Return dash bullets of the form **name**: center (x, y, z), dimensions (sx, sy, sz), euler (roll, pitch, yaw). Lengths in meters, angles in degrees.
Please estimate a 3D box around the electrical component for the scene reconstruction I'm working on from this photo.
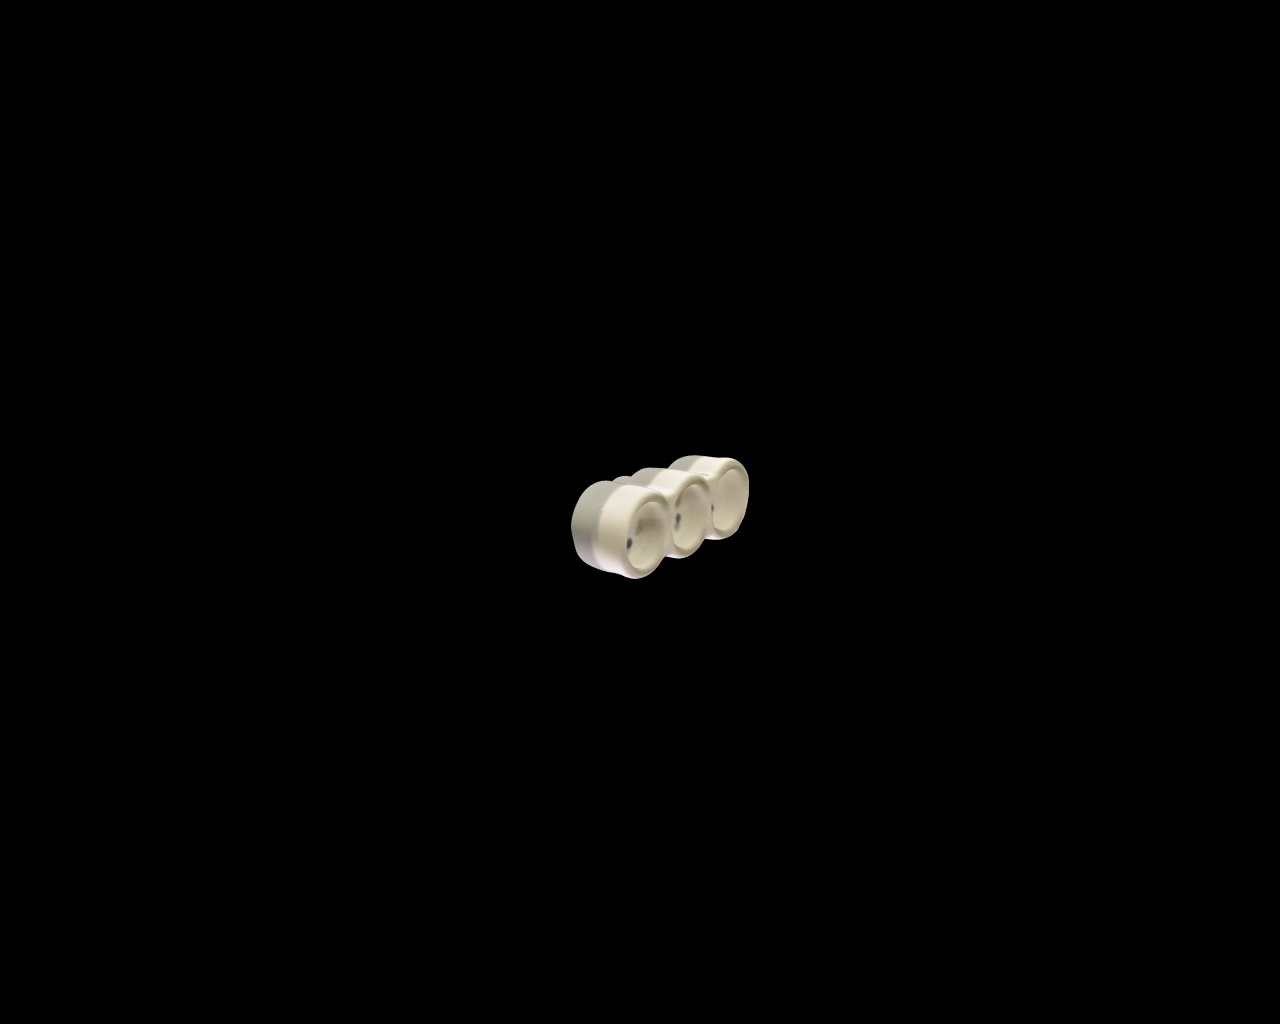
- **electrical component**: center (0.001, -0.003, 0.650), dimensions (0.074, 0.052, 0.138), euler (11, 19, 34)
